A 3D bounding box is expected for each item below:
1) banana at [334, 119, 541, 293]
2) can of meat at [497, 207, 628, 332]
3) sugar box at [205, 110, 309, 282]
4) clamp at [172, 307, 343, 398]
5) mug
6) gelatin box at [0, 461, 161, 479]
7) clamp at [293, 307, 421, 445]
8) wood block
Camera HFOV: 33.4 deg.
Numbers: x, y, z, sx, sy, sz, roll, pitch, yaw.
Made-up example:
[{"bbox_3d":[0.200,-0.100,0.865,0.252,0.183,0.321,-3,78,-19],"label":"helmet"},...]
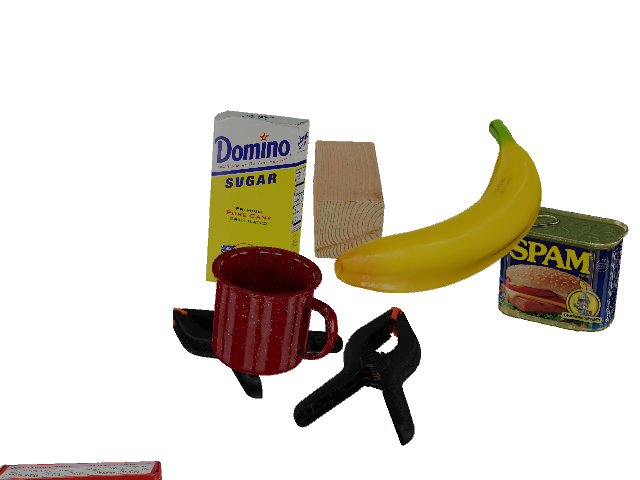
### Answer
[{"bbox_3d":[0.088,-0.011,0.667,0.070,0.037,0.197,31,45,21],"label":"banana"},{"bbox_3d":[0.200,0.024,0.896,0.102,0.084,0.057,12,27,28],"label":"can of meat"},{"bbox_3d":[-0.066,-0.040,1.095,0.093,0.176,0.048,8,16,16],"label":"sugar box"},{"bbox_3d":[-0.101,0.124,1.260,0.210,0.036,0.164,14,23,27],"label":"clamp"},{"bbox_3d":[-0.038,0.064,0.903,0.117,0.081,0.093,17,26,21],"label":"mug"},{"bbox_3d":[-0.128,0.157,0.567,0.089,0.073,0.030,-1,4,-1],"label":"gelatin box"},{"bbox_3d":[0.062,0.136,1.064,0.120,0.039,0.171,17,48,23],"label":"clamp"},{"bbox_3d":[0.037,-0.061,1.521,0.091,0.090,0.206,2,28,-3],"label":"wood block"}]
